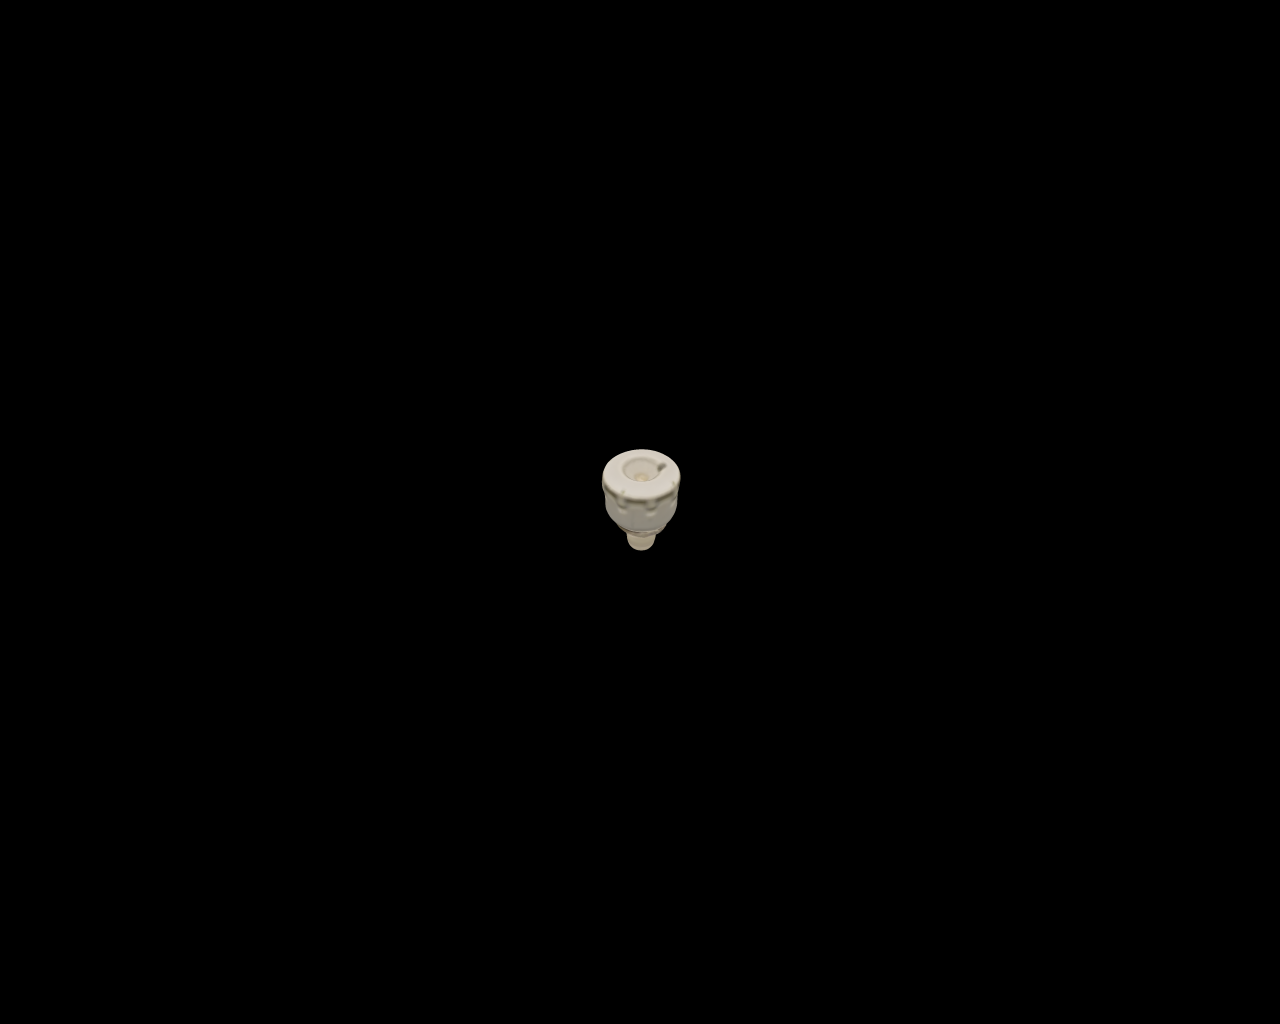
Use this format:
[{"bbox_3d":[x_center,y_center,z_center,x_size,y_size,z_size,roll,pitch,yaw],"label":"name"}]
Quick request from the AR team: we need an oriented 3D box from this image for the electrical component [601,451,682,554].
[{"bbox_3d":[0.001,-0.003,0.650,0.048,0.062,0.048,0,40,0],"label":"electrical component"}]
